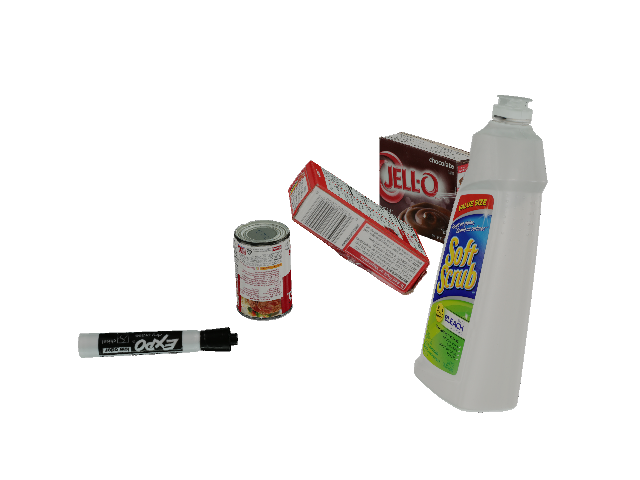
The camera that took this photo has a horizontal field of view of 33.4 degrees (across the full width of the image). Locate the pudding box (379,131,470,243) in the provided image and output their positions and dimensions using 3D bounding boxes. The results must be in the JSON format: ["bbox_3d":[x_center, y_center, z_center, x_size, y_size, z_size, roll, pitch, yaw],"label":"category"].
[{"bbox_3d":[0.107,-0.053,1.068,0.039,0.090,0.114,-21,29,-37],"label":"pudding box"}]

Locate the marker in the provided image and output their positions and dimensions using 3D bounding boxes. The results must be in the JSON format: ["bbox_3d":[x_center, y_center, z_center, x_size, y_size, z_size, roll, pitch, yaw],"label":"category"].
[{"bbox_3d":[-0.124,0.078,0.820,0.121,0.020,0.020,-2,0,-1],"label":"marker"}]

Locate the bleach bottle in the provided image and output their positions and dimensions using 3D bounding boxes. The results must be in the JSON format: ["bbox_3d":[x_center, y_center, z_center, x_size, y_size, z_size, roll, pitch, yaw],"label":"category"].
[{"bbox_3d":[0.136,0.007,0.872,0.068,0.251,0.103,1,14,-21],"label":"bleach bottle"}]

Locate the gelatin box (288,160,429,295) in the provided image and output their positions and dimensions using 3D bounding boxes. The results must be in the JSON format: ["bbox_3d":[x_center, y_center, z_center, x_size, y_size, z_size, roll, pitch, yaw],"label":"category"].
[{"bbox_3d":[0.023,-0.009,0.674,0.089,0.030,0.073,34,12,-12],"label":"gelatin box"}]

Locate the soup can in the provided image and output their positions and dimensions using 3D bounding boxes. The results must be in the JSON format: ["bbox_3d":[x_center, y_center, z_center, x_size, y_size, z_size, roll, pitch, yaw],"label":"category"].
[{"bbox_3d":[-0.069,0.035,1.272,0.068,0.102,0.068,-1,25,0],"label":"soup can"}]
